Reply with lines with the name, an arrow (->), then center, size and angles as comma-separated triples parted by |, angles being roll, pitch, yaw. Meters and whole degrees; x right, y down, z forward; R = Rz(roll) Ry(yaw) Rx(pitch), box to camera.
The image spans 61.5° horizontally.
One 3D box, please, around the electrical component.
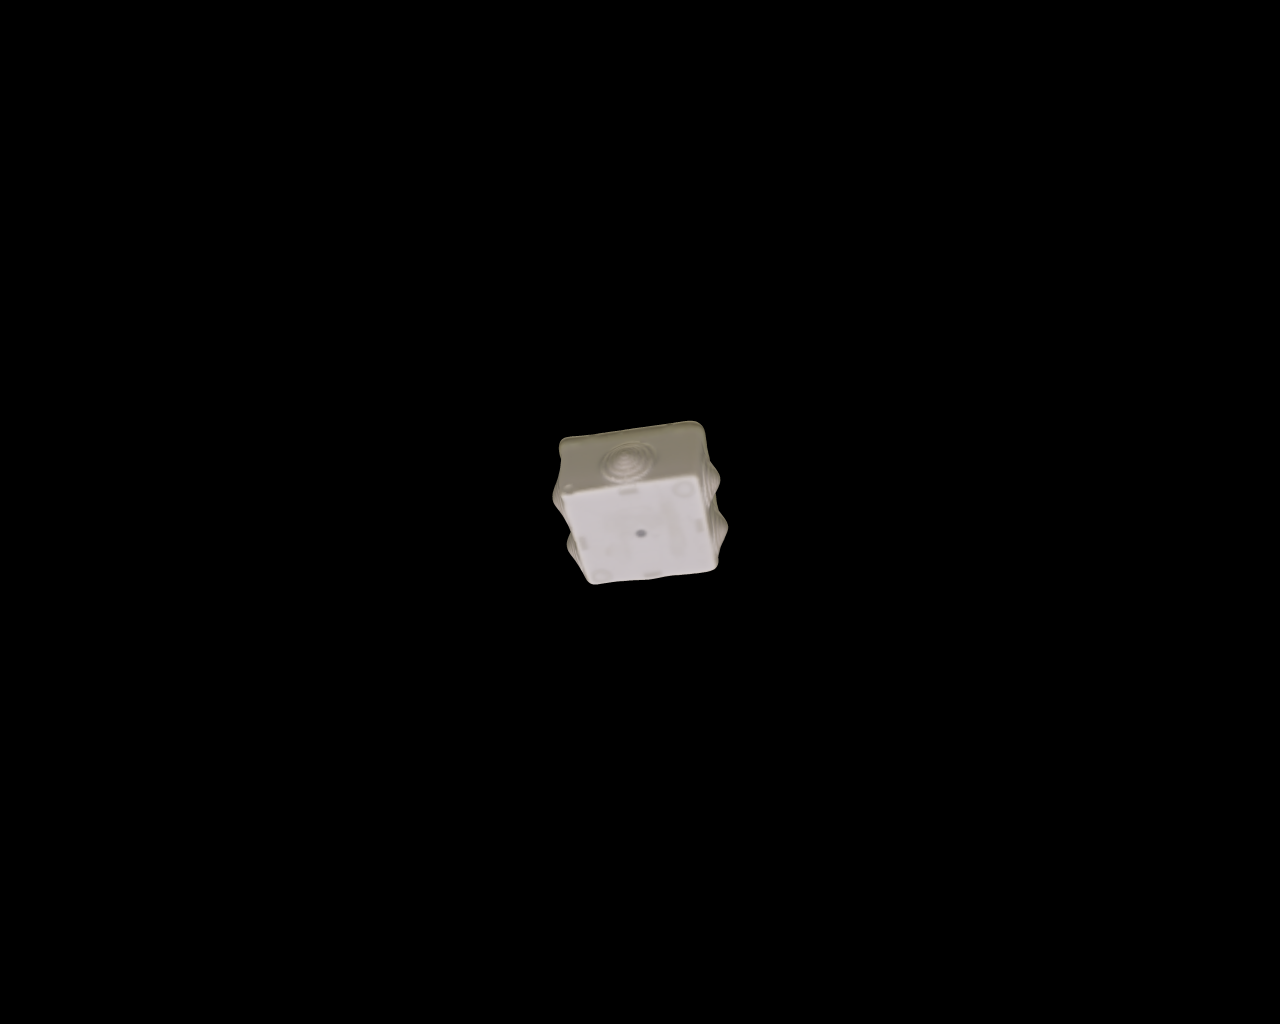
electrical component -> 0.001, -0.003, 0.650 | 0.100, 0.099, 0.048 | -7, 43, 7
